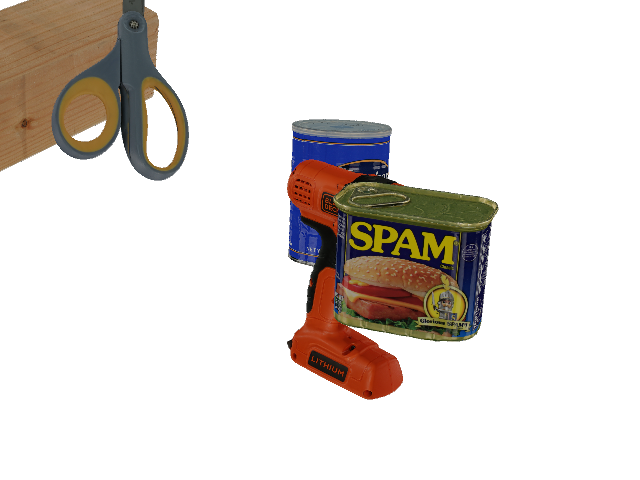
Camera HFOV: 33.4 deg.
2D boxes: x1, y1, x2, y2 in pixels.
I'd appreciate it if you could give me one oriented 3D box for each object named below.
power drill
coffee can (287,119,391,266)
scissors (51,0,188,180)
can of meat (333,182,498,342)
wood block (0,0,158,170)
[{"bbox_3d":[0.043,0.037,0.913,0.185,0.188,0.057,23,26,38],"label":"power drill"},{"bbox_3d":[0.019,-0.051,1.109,0.103,0.140,0.103,2,13,-1],"label":"coffee can"},{"bbox_3d":[-0.141,-0.132,0.701,0.096,0.202,0.016,-10,-15,-27],"label":"scissors"},{"bbox_3d":[0.058,0.014,0.690,0.102,0.084,0.057,9,22,17],"label":"can of meat"},{"bbox_3d":[-0.243,-0.142,0.914,0.090,0.091,0.205,31,42,23],"label":"wood block"}]
